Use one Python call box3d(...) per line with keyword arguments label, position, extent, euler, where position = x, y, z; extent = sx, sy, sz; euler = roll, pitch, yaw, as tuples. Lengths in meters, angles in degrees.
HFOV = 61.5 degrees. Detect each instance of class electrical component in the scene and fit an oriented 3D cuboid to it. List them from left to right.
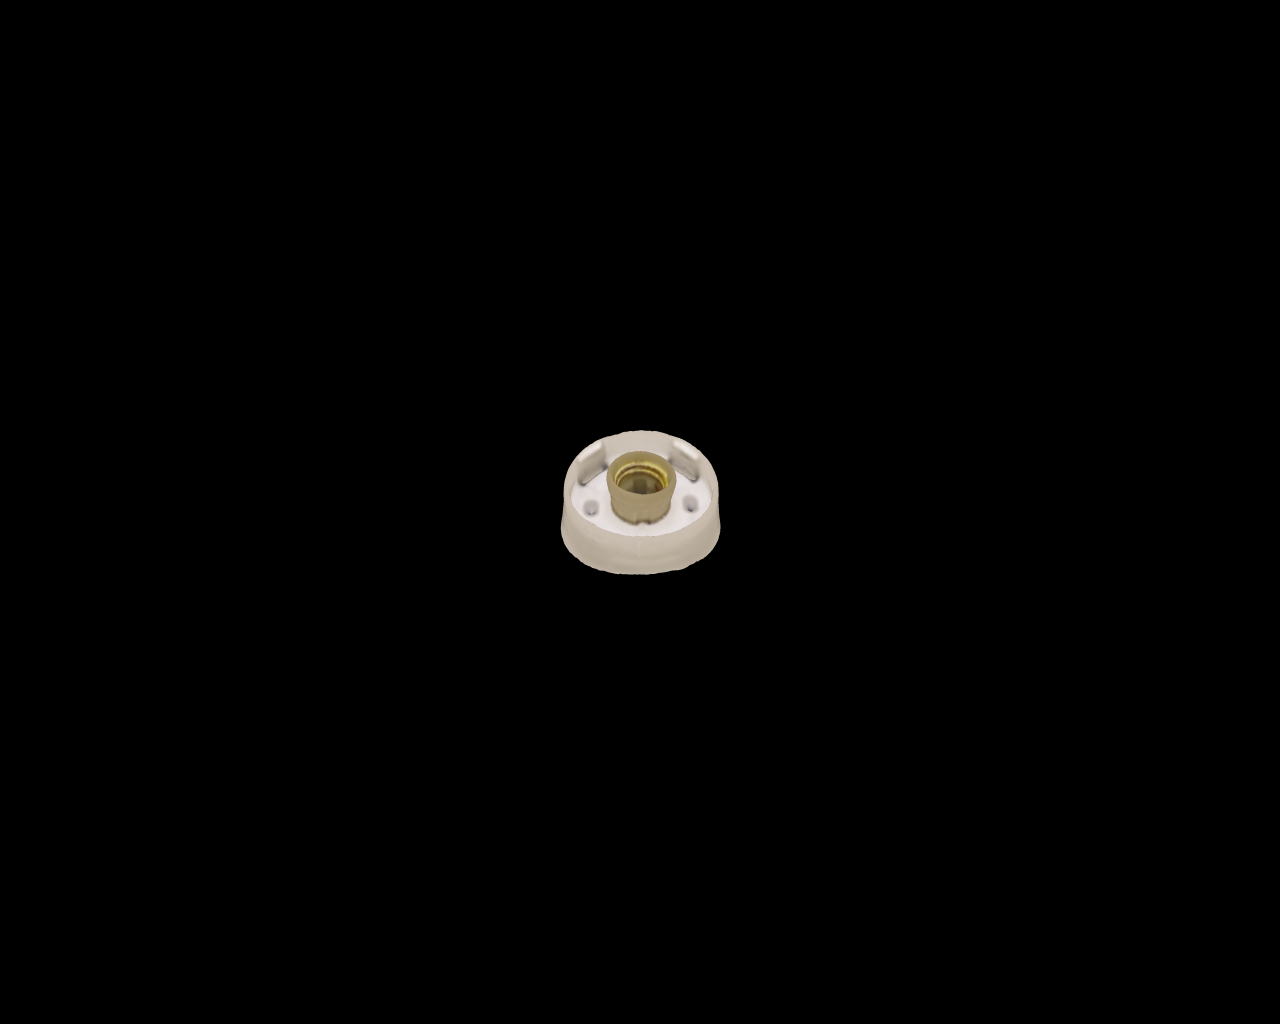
box3d(label="electrical component", position=(0.001, -0.003, 0.650), extent=(0.099, 0.099, 0.064), euler=(0, -42, 0))
